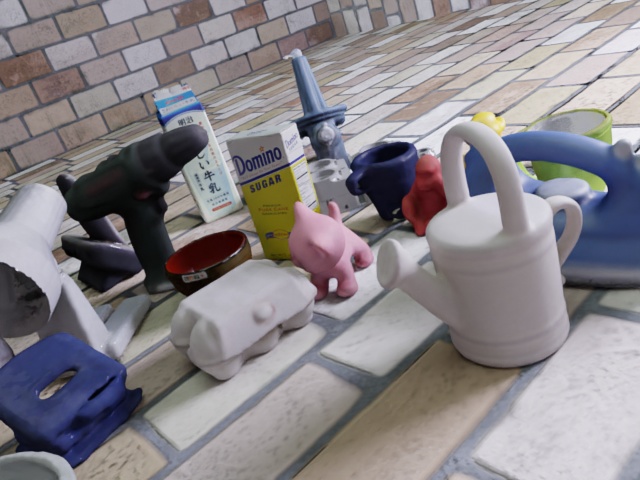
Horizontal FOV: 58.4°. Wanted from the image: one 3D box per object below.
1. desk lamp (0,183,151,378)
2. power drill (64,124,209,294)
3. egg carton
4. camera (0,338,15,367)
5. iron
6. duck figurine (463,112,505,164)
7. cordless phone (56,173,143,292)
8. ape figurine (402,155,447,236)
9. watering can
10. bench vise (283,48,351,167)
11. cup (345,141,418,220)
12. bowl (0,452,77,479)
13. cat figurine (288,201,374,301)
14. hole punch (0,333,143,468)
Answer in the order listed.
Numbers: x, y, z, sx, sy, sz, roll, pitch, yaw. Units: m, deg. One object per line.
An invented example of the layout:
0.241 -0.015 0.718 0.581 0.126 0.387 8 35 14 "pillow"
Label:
-0.312 0.053 0.655 0.117 0.214 0.203 -14 24 10 "desk lamp"
-0.225 -0.037 0.793 0.229 0.209 0.075 -13 24 13 "power drill"
-0.080 0.079 0.608 0.151 0.069 0.107 -33 27 -29 "egg carton"
-0.428 0.172 0.626 0.136 0.101 0.143 -11 25 17 "camera"
0.239 -0.044 0.549 0.119 0.142 0.257 -35 29 -33 "iron"
0.237 -0.140 0.828 0.105 0.086 0.077 -32 27 -28 "duck figurine"
-0.361 -0.024 0.894 0.147 0.185 0.094 6 34 44 "cordless phone"
0.141 -0.063 0.724 0.077 0.092 0.076 -2 29 33 "ape figurine"
0.132 0.002 0.463 0.173 0.194 0.100 -32 27 -28 "watering can"
0.003 -0.239 1.047 0.122 0.220 0.206 -26 25 -16 "bench vise"
0.087 -0.069 0.773 0.118 0.095 0.091 -35 28 -32 "cup"
-0.230 0.231 0.384 0.167 0.075 0.167 -16 24 7 "bowl"
0.006 0.002 0.650 0.067 0.118 0.128 -8 26 23 "cat figurine"
-0.246 0.149 0.552 0.100 0.091 0.109 -2 29 33 "hole punch"
